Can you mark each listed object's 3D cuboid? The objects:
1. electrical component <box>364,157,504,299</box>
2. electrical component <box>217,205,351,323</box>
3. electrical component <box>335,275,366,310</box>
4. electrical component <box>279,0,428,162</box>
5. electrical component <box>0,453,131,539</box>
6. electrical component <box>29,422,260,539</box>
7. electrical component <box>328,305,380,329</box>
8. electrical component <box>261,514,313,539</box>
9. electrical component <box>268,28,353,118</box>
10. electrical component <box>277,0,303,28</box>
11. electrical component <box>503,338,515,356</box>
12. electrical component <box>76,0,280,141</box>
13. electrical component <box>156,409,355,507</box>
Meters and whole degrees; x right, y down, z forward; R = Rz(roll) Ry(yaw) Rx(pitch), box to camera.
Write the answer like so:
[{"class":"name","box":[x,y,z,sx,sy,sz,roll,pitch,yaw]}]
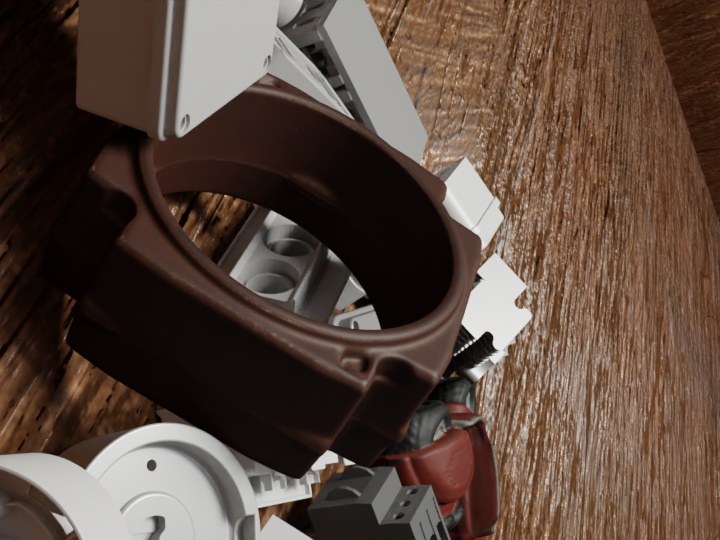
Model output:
[{"class":"electrical component","box":[0.047,-0.028,0.831,0.057,0.113,0.078,55,30,-9]},{"class":"electrical component","box":[-0.045,0.004,0.685,0.121,0.079,0.063,-65,164,-53]},{"class":"electrical component","box":[0.000,0.000,0.785,0.044,0.065,0.044,46,23,-26]},{"class":"electrical component","box":[-0.012,-0.134,0.830,0.150,0.062,0.089,61,29,-29]},{"class":"electrical component","box":[-0.139,0.119,0.411,0.064,0.099,0.099,1,77,-70]},{"class":"electrical component","box":[-0.107,0.126,0.501,0.108,0.060,0.108,10,76,-44]},{"class":"electrical component","box":[-0.001,0.067,0.760,0.113,0.057,0.078,-13,89,-65]},{"class":"electrical component","box":[-0.046,0.220,0.525,0.105,0.060,0.186,31,29,6]},{"class":"electrical component","box":[-0.060,-0.117,0.700,0.113,0.057,0.078,38,17,-53]},{"class":"electrical component","box":[-0.076,-0.204,0.760,0.065,0.044,0.044,29,53,-51]},{"class":"electrical component","box":[0.104,0.056,0.990,0.089,0.050,0.055,-2,80,-64]},{"class":"electrical component","box":[-0.083,-0.134,0.515,0.108,0.056,0.108,-52,159,-54]},{"class":"electrical component","box":[-0.054,0.098,0.629,0.121,0.063,0.078,11,69,-63]}]
